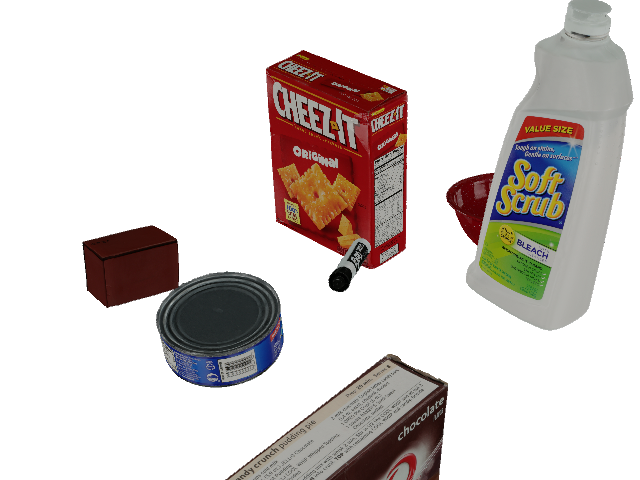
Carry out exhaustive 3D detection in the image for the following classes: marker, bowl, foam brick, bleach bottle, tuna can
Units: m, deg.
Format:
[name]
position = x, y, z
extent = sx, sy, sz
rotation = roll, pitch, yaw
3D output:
[marker]
position = 0.027, 0.022, 0.967
extent = 0.020, 0.020, 0.121
rotation = 0, 15, 12
[bowl]
position = 0.207, -0.019, 1.078
extent = 0.162, 0.055, 0.162
rotation = 0, 23, 0
[foam brick]
position = -0.181, 0.023, 1.023
extent = 0.078, 0.051, 0.053
rotation = -15, 25, -30
[bleach bottle]
position = 0.173, -0.059, 0.799
extent = 0.067, 0.251, 0.103
rotation = -25, 42, -35
[tuna can]
position = -0.068, 0.061, 0.739
extent = 0.086, 0.034, 0.086
rotation = -4, 37, 3

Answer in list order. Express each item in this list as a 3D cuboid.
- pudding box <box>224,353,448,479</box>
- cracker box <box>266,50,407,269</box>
[pudding box]
position = 0.007, 0.115, 0.467
extent = 0.039, 0.090, 0.113
rotation = 26, 43, 31
[cracker box]
position = 0.018, -0.091, 1.238
extent = 0.164, 0.214, 0.072
rotation = 28, 46, 36
